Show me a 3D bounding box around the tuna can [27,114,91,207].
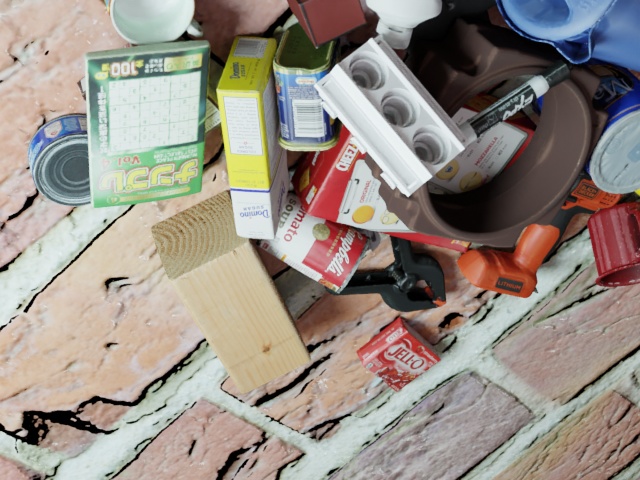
[{"bbox_3d":[-0.229,-0.074,1.003,0.086,0.034,0.086,-12,133,-14],"label":"tuna can"}]

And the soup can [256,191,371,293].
[{"bbox_3d":[-0.007,0.001,1.116,0.102,0.068,0.069,30,117,-4],"label":"soup can"}]

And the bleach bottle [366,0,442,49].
[{"bbox_3d":[0.102,-0.281,0.889,0.102,0.068,0.251,7,115,-20],"label":"bleach bottle"}]

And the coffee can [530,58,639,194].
[{"bbox_3d":[0.295,-0.130,1.110,0.102,0.140,0.103,-12,133,-14],"label":"coffee can"}]

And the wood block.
[{"bbox_3d":[-0.092,0.061,1.144,0.091,0.090,0.206,-26,135,-2],"label":"wood block"}]

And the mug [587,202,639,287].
[{"bbox_3d":[0.370,0.001,1.276,0.093,0.081,0.117,-8,162,-1],"label":"mug"}]

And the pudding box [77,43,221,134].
[{"bbox_3d":[-0.153,-0.129,0.986,0.090,0.039,0.113,-36,136,9],"label":"pudding box"}]

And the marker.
[{"bbox_3d":[0.171,-0.122,0.943,0.121,0.020,0.020,-34,135,-1],"label":"marker"}]

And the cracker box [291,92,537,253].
[{"bbox_3d":[0.100,-0.087,1.111,0.213,0.072,0.164,13,120,-31],"label":"cracker box"}]

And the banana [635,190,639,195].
[{"bbox_3d":[0.383,-0.085,1.243,0.197,0.037,0.070,37,135,-23],"label":"banana"}]

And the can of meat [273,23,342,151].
[{"bbox_3d":[-0.009,-0.145,0.989,0.057,0.102,0.084,2,128,8],"label":"can of meat"}]

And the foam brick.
[{"bbox_3d":[-0.001,-0.218,0.946,0.051,0.078,0.053,-27,137,-1],"label":"foam brick"}]

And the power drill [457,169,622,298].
[{"bbox_3d":[0.242,-0.024,1.239,0.184,0.057,0.188,15,122,-34],"label":"power drill"}]

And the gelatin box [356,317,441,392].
[{"bbox_3d":[0.099,0.146,1.346,0.073,0.030,0.089,-38,134,11],"label":"gelatin box"}]

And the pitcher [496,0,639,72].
[{"bbox_3d":[0.281,-0.238,1.004,0.242,0.145,0.149,6,119,-48],"label":"pitcher"}]

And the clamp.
[{"bbox_3d":[0.084,0.046,1.245,0.120,0.039,0.171,-36,134,12],"label":"clamp"}]

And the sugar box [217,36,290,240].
[{"bbox_3d":[-0.061,-0.095,1.015,0.048,0.093,0.176,5,132,7],"label":"sugar box"}]
